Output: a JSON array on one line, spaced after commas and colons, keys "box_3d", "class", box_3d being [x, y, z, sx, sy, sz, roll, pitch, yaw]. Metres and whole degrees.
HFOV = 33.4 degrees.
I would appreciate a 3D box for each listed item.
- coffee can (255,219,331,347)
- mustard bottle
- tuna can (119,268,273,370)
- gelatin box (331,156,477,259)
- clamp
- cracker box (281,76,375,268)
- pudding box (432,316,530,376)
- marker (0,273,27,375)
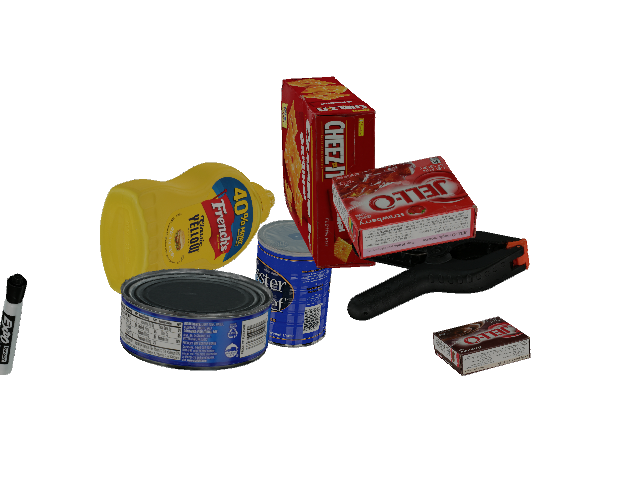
[{"box_3d": [-0.037, 0.056, 1.420, 0.103, 0.140, 0.103, 4, 24, -2], "class": "coffee can"}, {"box_3d": [-0.107, -0.018, 0.944, 0.058, 0.096, 0.191, 14, 21, 34], "class": "mustard bottle"}, {"box_3d": [-0.071, 0.044, 0.605, 0.086, 0.034, 0.086, 5, 14, -1], "class": "tuna can"}, {"box_3d": [0.060, -0.026, 0.774, 0.089, 0.030, 0.073, -12, 36, -9], "class": "gelatin box"}, {"box_3d": [0.102, 0.029, 0.974, 0.172, 0.039, 0.120, -6, 38, 18], "class": "clamp"}, {"box_3d": [0.005, -0.081, 1.163, 0.072, 0.164, 0.214, -4, 19, -8], "class": "cracker box"}, {"box_3d": [0.231, 0.150, 1.531, 0.113, 0.039, 0.090, -14, 19, -16], "class": "pudding box"}, {"box_3d": [-0.303, 0.082, 1.042, 0.020, 0.121, 0.020, 14, 33, -9], "class": "marker"}]
